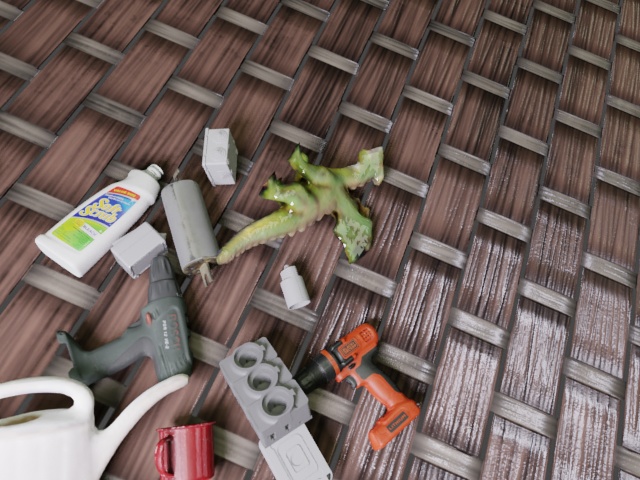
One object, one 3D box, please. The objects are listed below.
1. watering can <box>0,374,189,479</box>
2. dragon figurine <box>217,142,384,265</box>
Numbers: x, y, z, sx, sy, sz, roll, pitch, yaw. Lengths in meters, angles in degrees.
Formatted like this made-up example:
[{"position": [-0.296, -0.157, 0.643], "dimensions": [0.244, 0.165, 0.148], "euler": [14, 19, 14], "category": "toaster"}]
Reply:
[{"position": [-0.366, 0.310, 0.749], "dimensions": [0.348, 0.225, 0.103], "euler": [-1, -5, -21], "category": "watering can"}, {"position": [0.003, -0.051, 1.022], "dimensions": [0.242, 0.417, 0.120], "euler": [34, -25, -2], "category": "dragon figurine"}]
